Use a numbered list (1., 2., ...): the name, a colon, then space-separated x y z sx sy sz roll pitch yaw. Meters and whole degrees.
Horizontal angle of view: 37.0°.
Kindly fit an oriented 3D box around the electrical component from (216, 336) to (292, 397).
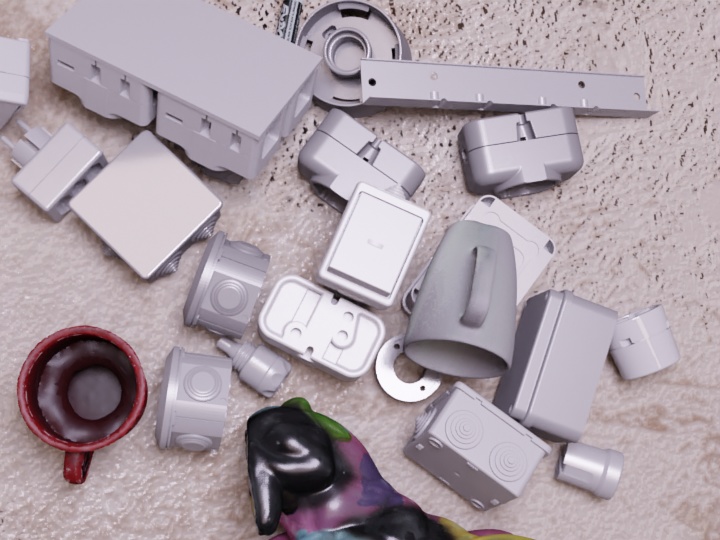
1. electrical component: -0.088 0.074 0.865 0.061 0.035 0.035 34 79 3

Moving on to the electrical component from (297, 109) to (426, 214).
1. electrical component: -0.002 -0.079 0.888 0.095 0.053 0.059 35 79 2

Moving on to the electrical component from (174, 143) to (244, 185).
1. electrical component: -0.121 -0.099 0.887 0.062 0.043 0.043 20 79 0

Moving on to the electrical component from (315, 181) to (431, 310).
1. electrical component: 0.012 -0.024 0.823 0.062 0.061 0.096 24 84 -2

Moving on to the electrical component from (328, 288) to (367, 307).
1. electrical component: 0.000 0.000 0.878 0.055 0.047 0.055 1 80 -5

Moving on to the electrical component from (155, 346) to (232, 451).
1. electrical component: -0.130 0.101 0.835 0.051 0.080 0.080 8 80 -9

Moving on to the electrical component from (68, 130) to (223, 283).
1. electrical component: -0.171 -0.049 0.871 0.100 0.048 0.099 44 80 3

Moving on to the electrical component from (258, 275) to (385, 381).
1. electrical component: -0.032 0.048 0.861 0.095 0.059 0.053 27 79 -1

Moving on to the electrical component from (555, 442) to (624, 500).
1. electrical component: 0.186 0.160 0.872 0.046 0.040 0.040 18 79 4

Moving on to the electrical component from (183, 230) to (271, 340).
1. electrical component: -0.106 0.013 0.851 0.051 0.080 0.080 20 79 -7

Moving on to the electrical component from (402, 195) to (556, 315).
1. electrical component: 0.096 0.006 0.881 0.078 0.057 0.113 37 79 2

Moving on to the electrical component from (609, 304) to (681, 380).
1. electrical component: 0.232 0.060 0.885 0.055 0.055 0.047 -22 87 -8

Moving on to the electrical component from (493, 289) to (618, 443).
1. electrical component: 0.154 0.077 0.863 0.057 0.078 0.113 20 79 -4

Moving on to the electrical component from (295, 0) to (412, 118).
1. electrical component: -0.007 -0.180 0.912 0.099 0.064 0.099 0 89 6

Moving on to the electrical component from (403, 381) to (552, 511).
1. electrical component: 0.088 0.140 0.837 0.100 0.099 0.048 36 67 2

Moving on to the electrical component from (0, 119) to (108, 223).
1. electrical component: -0.256 -0.090 0.871 0.077 0.047 0.065 40 79 3

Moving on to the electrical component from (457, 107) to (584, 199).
1. electrical component: 0.135 -0.096 0.903 0.095 0.053 0.059 -9 81 -6

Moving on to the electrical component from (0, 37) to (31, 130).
1. electrical component: -0.307 -0.146 0.857 0.062 0.096 0.061 6 78 -34

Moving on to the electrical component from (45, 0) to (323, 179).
1. electrical component: -0.140 -0.157 0.858 0.186 0.060 0.105 27 52 7
